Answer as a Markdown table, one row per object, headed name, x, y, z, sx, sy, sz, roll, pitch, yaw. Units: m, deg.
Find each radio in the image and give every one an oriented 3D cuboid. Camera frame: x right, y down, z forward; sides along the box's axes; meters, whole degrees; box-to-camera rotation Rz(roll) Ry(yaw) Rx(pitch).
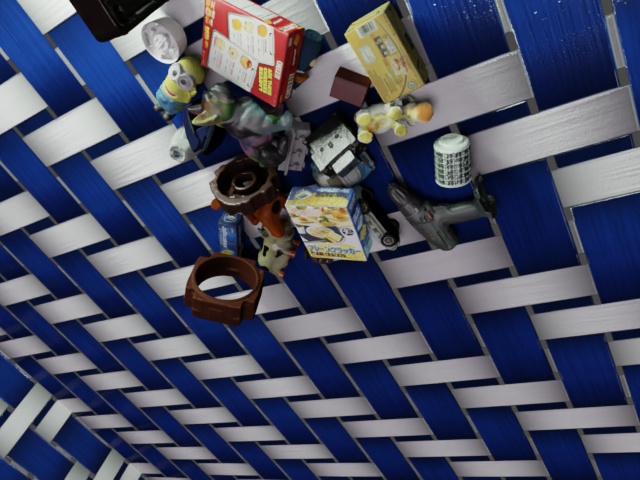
| name | x | y | z | sx | sy | sz | roll | pitch | yaw |
| --- | --- | --- | --- | --- | --- | --- | --- | --- | --- |
| radio | -0.396 | -0.502 | 1.075 | 0.073 | 0.230 | 0.131 | -4 | 131 | 28 |

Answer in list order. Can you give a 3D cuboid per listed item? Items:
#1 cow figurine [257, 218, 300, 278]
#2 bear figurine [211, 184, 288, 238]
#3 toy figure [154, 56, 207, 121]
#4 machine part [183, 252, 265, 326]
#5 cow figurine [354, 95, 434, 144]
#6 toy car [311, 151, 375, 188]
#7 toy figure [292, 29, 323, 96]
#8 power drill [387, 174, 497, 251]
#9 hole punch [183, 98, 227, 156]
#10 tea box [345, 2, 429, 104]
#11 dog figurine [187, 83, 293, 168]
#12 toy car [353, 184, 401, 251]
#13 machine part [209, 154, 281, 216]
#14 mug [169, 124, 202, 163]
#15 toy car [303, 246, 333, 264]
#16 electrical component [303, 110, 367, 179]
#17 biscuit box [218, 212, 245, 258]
| name | x | y | z | sx | sy | sz | roll | pitch | yaw |
| --- | --- | --- | --- | --- | --- | --- | --- | --- | --- |
| cow figurine | -0.126 | 0.011 | 1.518 | 0.127 | 0.085 | 0.194 | 21 | 134 | -7 |
| bear figurine | -0.181 | -0.095 | 1.428 | 0.196 | 0.120 | 0.131 | 13 | 164 | 33 |
| toy figure | -0.335 | -0.362 | 1.275 | 0.082 | 0.089 | 0.180 | 27 | 143 | -21 |
| machine part | -0.265 | 0.132 | 1.505 | 0.201 | 0.201 | 0.087 | 12 | 128 | 0 |
| cow figurine | 0.159 | -0.269 | 1.171 | 0.167 | 0.098 | 0.068 | -11 | 121 | 5 |
| toy car | 0.048 | -0.156 | 1.293 | 0.162 | 0.103 | 0.109 | -18 | 122 | 34 |
| toy figure | -0.043 | -0.379 | 1.164 | 0.058 | 0.064 | 0.154 | 1 | 146 | -29 |
| power drill | 0.299 | -0.079 | 1.280 | 0.207 | 0.086 | 0.231 | -25 | 118 | 31 |
| hole punch | -0.278 | -0.275 | 1.297 | 0.092 | 0.142 | 0.115 | 22 | 119 | -1 |
| tea box | 0.138 | -0.376 | 1.091 | 0.098 | 0.068 | 0.169 | -17 | 122 | 32 |
| dog figurine | -0.183 | -0.253 | 1.203 | 0.219 | 0.109 | 0.191 | -2 | 128 | -20 |
| toy car | 0.139 | -0.056 | 1.362 | 0.056 | 0.073 | 0.201 | -27 | 116 | 32 |
| machine part | -0.186 | -0.138 | 1.344 | 0.180 | 0.179 | 0.056 | 4 | 143 | 17 |
| mug | -0.331 | -0.250 | 1.349 | 0.081 | 0.107 | 0.109 | 27 | 135 | -5 |
| toy car | -0.003 | -0.004 | 1.477 | 0.089 | 0.053 | 0.201 | 10 | 131 | 8 |
| electrical component | 0.037 | -0.207 | 1.215 | 0.115 | 0.134 | 0.058 | -43 | 149 | 19 |
| biscuit box | -0.258 | 0.012 | 1.578 | 0.059 | 0.063 | 0.202 | 12 | 132 | 8 |
